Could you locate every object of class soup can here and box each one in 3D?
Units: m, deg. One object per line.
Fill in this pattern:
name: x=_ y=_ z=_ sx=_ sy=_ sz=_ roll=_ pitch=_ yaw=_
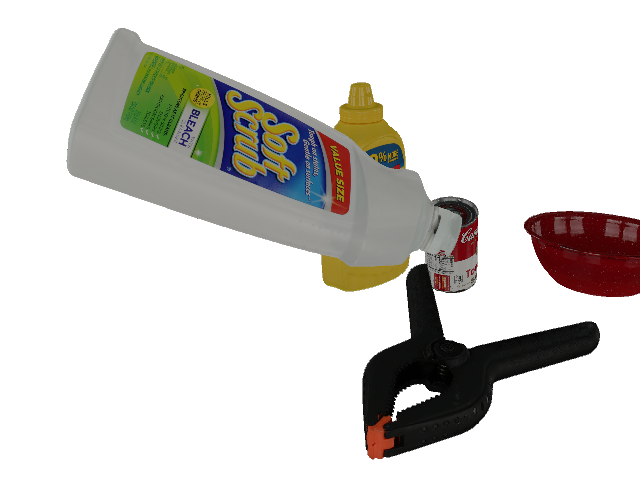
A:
soup can: x=0.161 y=0.007 z=1.325 sx=0.068 sy=0.102 sz=0.068 roll=-4 pitch=35 yaw=2

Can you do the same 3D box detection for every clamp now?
clamp: x=0.088 y=0.088 z=0.797 sx=0.165 sy=0.036 sz=0.209 roll=24 pitch=40 yaw=35

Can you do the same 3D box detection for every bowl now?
bowl: x=0.286 y=0.017 z=1.087 sx=0.162 sy=0.055 sz=0.162 roll=3 pitch=17 yaw=-1

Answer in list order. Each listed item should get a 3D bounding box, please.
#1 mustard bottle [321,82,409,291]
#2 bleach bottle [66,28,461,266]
mustard bottle: x=0.041 y=-0.054 z=1.014 sx=0.096 sy=0.192 sz=0.058 roll=-18 pitch=24 yaw=-38
bleach bottle: x=-0.029 y=-0.049 z=0.692 sx=0.250 sy=0.102 sz=0.068 roll=18 pitch=-33 yaw=-4
